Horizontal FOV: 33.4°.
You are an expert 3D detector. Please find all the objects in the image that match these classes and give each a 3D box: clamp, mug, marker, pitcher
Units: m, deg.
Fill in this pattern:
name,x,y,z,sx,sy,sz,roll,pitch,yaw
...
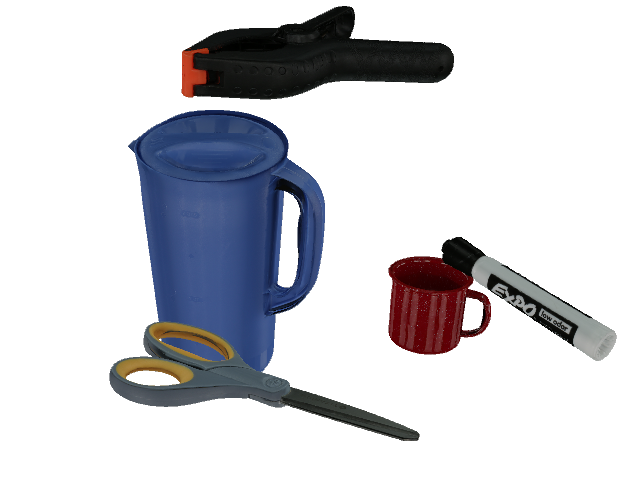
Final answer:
name,x,y,z,sx,sy,sz,roll,pitch,yaw
clamp,-0.015,-0.121,0.681,0.171,0.039,0.120,-8,23,-25
mug,0.130,0.075,1.179,0.117,0.081,0.093,9,24,12
marker,0.115,0.030,0.611,0.020,0.020,0.121,0,27,-45
pitcher,-0.087,0.015,0.975,0.144,0.243,0.149,-11,35,-18

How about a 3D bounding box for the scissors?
name,x,y,z,sx,sy,sz,roll,pitch,yaw
scissors,-0.047,0.097,0.658,0.202,0.016,0.096,22,30,35
